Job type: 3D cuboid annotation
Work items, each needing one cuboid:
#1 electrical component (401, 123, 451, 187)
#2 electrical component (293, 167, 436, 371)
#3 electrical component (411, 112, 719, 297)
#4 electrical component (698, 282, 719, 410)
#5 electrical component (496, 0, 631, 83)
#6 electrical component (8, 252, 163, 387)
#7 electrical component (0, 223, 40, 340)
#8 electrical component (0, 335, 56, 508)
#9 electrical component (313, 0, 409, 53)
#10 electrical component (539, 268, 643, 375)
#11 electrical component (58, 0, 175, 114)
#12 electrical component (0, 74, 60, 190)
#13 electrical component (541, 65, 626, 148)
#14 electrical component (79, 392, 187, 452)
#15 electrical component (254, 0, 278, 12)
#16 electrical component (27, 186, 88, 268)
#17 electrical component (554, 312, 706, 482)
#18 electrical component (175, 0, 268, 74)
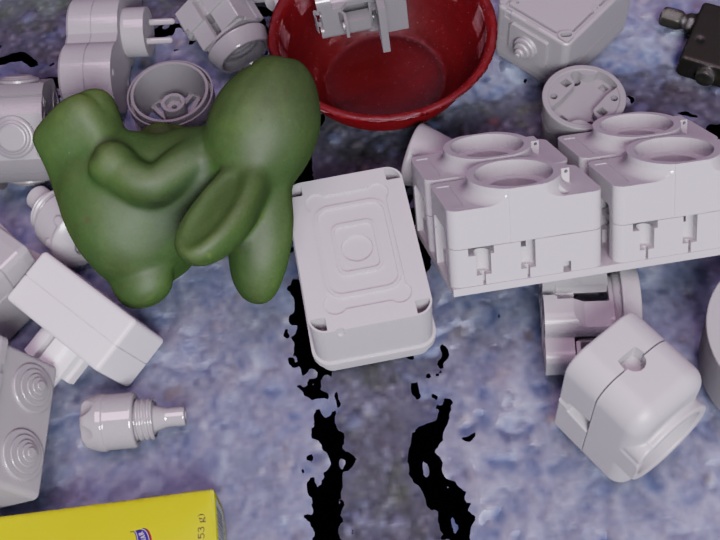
[{"bbox_3d":[0.065,-0.069,0.725,0.065,0.044,0.044,19,63,10],"label":"electrical component"},{"bbox_3d":[0.000,0.000,0.679,0.078,0.057,0.113,-11,59,-2],"label":"electrical component"},{"bbox_3d":[0.133,-0.046,0.657,0.186,0.060,0.105,-9,24,-7],"label":"electrical component"},{"bbox_3d":[0.252,0.050,0.628,0.108,0.060,0.108,-2,59,3],"label":"electrical component"},{"bbox_3d":[0.141,-0.175,0.770,0.062,0.061,0.096,37,69,22],"label":"electrical component"},{"bbox_3d":[-0.183,0.046,0.674,0.083,0.047,0.075,34,81,21],"label":"electrical component"},{"bbox_3d":[-0.254,-0.007,0.700,0.096,0.061,0.061,32,67,21],"label":"electrical component"},{"bbox_3d":[-0.228,0.095,0.628,0.100,0.048,0.099,-17,57,27],"label":"electrical component"},{"bbox_3d":[-0.003,-0.190,0.735,0.064,0.042,0.081,-10,58,0],"label":"electrical component"},{"bbox_3d":[0.139,0.025,0.655,0.057,0.058,0.078,-2,60,6],"label":"electrical component"},{"bbox_3d":[-0.175,-0.176,0.800,0.074,0.052,0.138,-2,59,3],"label":"electrical component"},{"bbox_3d":[-0.237,-0.096,0.743,0.051,0.080,0.080,-3,59,-4],"label":"electrical component"},{"bbox_3d":[0.151,-0.103,0.735,0.055,0.047,0.055,-2,60,3],"label":"electrical component"},{"bbox_3d":[-0.136,0.091,0.650,0.061,0.035,0.035,-5,59,-1],"label":"electrical component"},{"bbox_3d":[-0.060,-0.223,0.823,0.077,0.044,0.079,-16,60,-5],"label":"electrical component"},{"bbox_3d":[-0.200,-0.034,0.724,0.062,0.048,0.048,36,68,30],"label":"electrical component"},{"bbox_3d":[0.151,0.076,0.601,0.054,0.095,0.059,-36,63,-16],"label":"electrical component"},{"bbox_3d":[-0.098,-0.179,0.794,0.066,0.048,0.055,-38,78,30],"label":"electrical component"}]
